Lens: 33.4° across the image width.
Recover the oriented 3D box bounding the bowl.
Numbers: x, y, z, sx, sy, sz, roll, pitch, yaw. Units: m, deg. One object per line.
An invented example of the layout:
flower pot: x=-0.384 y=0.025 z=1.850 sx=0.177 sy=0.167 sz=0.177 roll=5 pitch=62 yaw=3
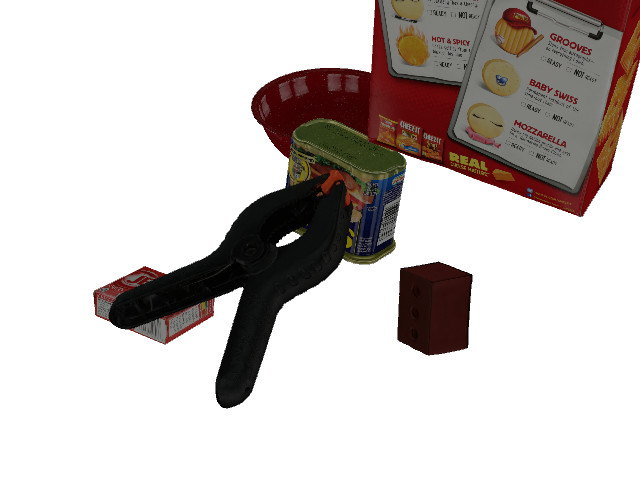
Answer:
bowl: x=0.011 y=-0.115 z=1.076 sx=0.162 sy=0.055 sz=0.162 roll=0 pitch=35 yaw=0

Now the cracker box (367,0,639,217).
cracker box: x=0.120 y=-0.138 z=0.681 sx=0.164 sy=0.214 sz=0.072 roll=22 pitch=46 yaw=21

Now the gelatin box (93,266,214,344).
gelatin box: x=-0.155 y=0.058 z=0.999 sx=0.089 sy=0.030 sz=0.073 roll=18 pitch=27 yaw=27

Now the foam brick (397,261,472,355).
foam brick: x=0.111 y=0.066 z=1.044 sx=0.051 sy=0.078 sz=0.053 roll=-10 pitch=19 yaw=-32

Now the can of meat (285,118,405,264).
can of meat: x=0.018 y=-0.042 z=0.872 sx=0.102 sy=0.084 sz=0.057 roll=29 pitch=38 yaw=29

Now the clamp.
clamp: x=-0.036 y=0.026 z=0.658 sx=0.120 sy=0.171 sz=0.039 roll=42 pitch=-15 yaw=35
